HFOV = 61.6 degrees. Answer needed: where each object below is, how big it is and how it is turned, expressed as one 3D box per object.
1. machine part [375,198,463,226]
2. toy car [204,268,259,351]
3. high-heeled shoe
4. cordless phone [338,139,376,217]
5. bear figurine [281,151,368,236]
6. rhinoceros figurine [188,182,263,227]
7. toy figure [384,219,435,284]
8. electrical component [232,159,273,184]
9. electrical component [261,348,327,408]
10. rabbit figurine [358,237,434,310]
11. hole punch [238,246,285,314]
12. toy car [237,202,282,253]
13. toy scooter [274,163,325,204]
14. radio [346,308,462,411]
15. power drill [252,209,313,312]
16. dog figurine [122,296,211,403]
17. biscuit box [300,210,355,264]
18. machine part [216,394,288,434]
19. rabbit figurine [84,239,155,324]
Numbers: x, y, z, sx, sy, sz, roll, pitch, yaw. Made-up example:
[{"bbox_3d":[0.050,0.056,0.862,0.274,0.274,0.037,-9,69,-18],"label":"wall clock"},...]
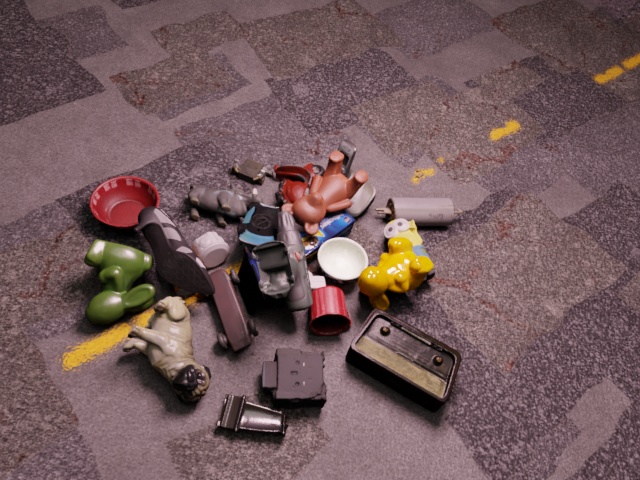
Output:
[{"bbox_3d":[0.267,-0.075,1.435,0.243,0.079,0.079,1,54,-11],"label":"machine part"},{"bbox_3d":[-0.200,0.154,1.190,0.089,0.053,0.202,-25,61,-5],"label":"toy car"},{"bbox_3d":[-0.317,0.022,1.209,0.248,0.086,0.145,44,16,-5],"label":"high-heeled shoe"},{"bbox_3d":[0.088,-0.164,1.401,0.147,0.184,0.089,42,53,20],"label":"cordless phone"},{"bbox_3d":[0.008,-0.111,1.311,0.120,0.132,0.196,42,47,13],"label":"bear figurine"},{"bbox_3d":[-0.241,-0.094,1.363,0.190,0.073,0.112,7,42,-3],"label":"rhinoceros figurine"},{"bbox_3d":[0.220,0.029,1.348,0.082,0.089,0.180,-22,69,-19],"label":"toy figure"},{"bbox_3d":[-0.187,-0.187,1.453,0.102,0.045,0.078,28,55,10],"label":"electrical component"},{"bbox_3d":[-0.055,0.288,1.118,0.134,0.058,0.115,3,51,-9],"label":"electrical component"},{"bbox_3d":[0.149,0.084,1.244,0.173,0.162,0.122,-17,59,-41],"label":"rabbit figurine"},{"bbox_3d":[-0.126,0.092,1.219,0.092,0.115,0.142,-6,56,-25],"label":"hole punch"},{"bbox_3d":[-0.143,-0.014,1.296,0.109,0.102,0.162,12,40,-5],"label":"toy car"},{"bbox_3d":[-0.070,-0.148,1.428,0.135,0.075,0.184,16,49,1],"label":"toy scooter"},{"bbox_3d":[0.185,0.257,1.175,0.230,0.073,0.131,29,54,10],"label":"radio"},{"bbox_3d":[-0.078,0.041,1.135,0.086,0.207,0.232,-12,87,5],"label":"power drill"},{"bbox_3d":[-0.283,0.222,1.112,0.190,0.121,0.172,38,58,0],"label":"dog figurine"},{"bbox_3d":[-0.003,-0.004,1.341,0.059,0.062,0.203,43,58,18],"label":"biscuit box"},{"bbox_3d":[-0.130,0.351,1.069,0.139,0.039,0.084,14,47,2],"label":"machine part"},{"bbox_3d":[-0.437,0.106,1.166,0.159,0.121,0.170,15,69,-9],"label":"rabbit figurine"}]
